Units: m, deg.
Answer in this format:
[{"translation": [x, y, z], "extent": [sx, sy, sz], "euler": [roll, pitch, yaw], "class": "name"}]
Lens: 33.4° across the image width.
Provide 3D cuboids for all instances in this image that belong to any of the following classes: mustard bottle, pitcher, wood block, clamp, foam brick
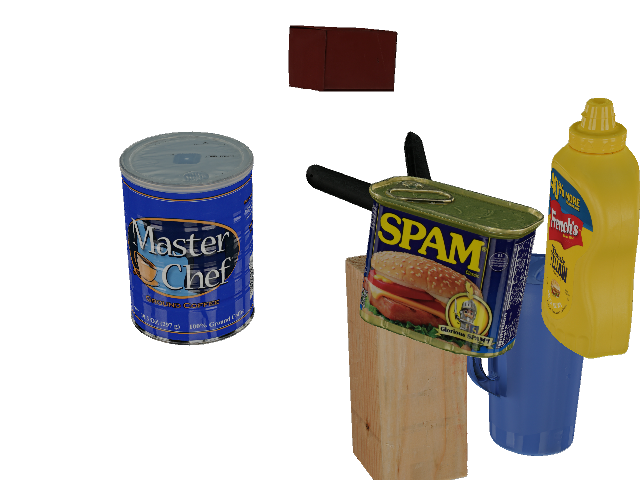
[{"translation": [0.204, -0.014, 0.805], "extent": [0.058, 0.192, 0.096], "euler": [-6, 26, -7], "class": "mustard bottle"}, {"translation": [0.263, 0.146, 1.354], "extent": [0.149, 0.243, 0.144], "euler": [5, 16, 18], "class": "pitcher"}, {"translation": [0.082, 0.120, 1.015], "extent": [0.090, 0.206, 0.091], "euler": [-8, 18, -17], "class": "wood block"}, {"translation": [0.094, -0.034, 1.153], "extent": [0.164, 0.036, 0.210], "euler": [-16, 53, -30], "class": "clamp"}, {"translation": [0.019, -0.152, 0.895], "extent": [0.078, 0.051, 0.053], "euler": [-6, 16, -35], "class": "foam brick"}]

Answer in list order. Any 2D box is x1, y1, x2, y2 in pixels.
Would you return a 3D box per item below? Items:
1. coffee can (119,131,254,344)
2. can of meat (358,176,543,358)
[{"translation": [-0.104, -0.003, 0.851], "extent": [0.103, 0.140, 0.103], "euler": [1, 28, -1], "class": "coffee can"}, {"translation": [0.075, 0.016, 0.642], "extent": [0.102, 0.084, 0.057], "euler": [18, 23, 30], "class": "can of meat"}]
